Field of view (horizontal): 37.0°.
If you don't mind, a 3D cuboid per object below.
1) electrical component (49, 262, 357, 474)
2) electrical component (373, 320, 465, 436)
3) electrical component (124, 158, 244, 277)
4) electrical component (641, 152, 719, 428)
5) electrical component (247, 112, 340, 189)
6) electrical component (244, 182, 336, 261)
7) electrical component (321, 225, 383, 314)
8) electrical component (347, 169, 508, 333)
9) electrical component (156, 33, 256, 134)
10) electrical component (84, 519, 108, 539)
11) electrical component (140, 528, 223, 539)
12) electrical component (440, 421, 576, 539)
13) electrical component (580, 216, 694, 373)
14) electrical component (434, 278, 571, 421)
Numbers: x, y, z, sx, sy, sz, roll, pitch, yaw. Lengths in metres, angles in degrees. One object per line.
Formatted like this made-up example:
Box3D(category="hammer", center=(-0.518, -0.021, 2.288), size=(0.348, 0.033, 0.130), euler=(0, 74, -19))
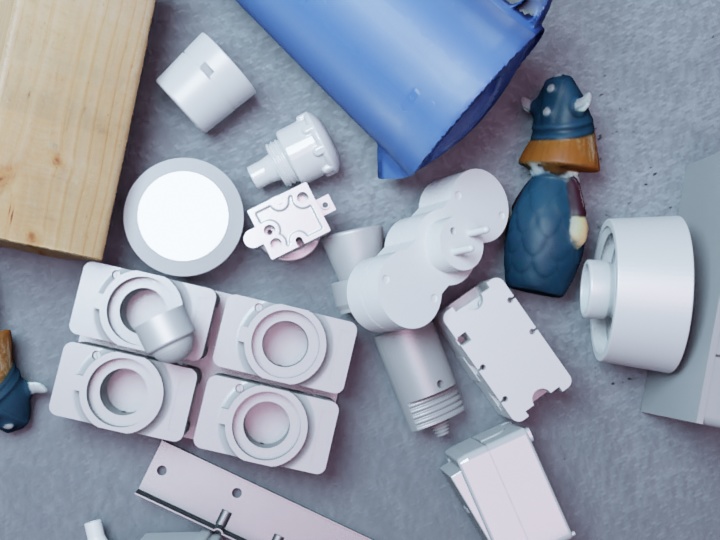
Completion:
Box3D(category="electrical component", center=(-0.104, 0.066, 0.734), size=(0.186, 0.060, 0.105), euler=(13, 86, -3))
Box3D(category="electrical component", center=(0.044, 0.077, 0.753), size=(0.043, 0.043, 0.081), euler=(-21, 89, -5))
Box3D(category="electrical component", center=(-0.120, -0.035, 0.744), size=(0.080, 0.051, 0.080), euler=(0, 87, -4))
Box3D(category="electrical component", center=(0.257, 0.016, 0.742), size=(0.060, 0.105, 0.186), euler=(12, 86, -3))
Box3D(category="electrical component", center=(-0.048, -0.079, 0.756), size=(0.062, 0.048, 0.048), euler=(-28, 89, 2))
Box3D(category="electrical component", center=(-0.049, -0.031, 0.746), size=(0.066, 0.055, 0.048), euler=(-27, 89, -5))
Box3D(category="electrical component", center=(0.000, 0.000, 0.754), size=(0.045, 0.045, 0.055), euler=(-12, 88, -5))
Box3D(category="electrical component", center=(0.057, -0.016, 0.720), size=(0.052, 0.074, 0.138), euler=(51, 59, -17))
Box3D(category="electrical component", center=(-0.108, -0.129, 0.749), size=(0.047, 0.055, 0.055), euler=(-43, 90, -2))
Box3D(category="electrical component", center=(-0.176, 0.201, 0.734), size=(0.035, 0.035, 0.061), euler=(-14, 85, -5))
Box3D(category="electrical component", center=(-0.122, 0.232, 0.699), size=(0.056, 0.108, 0.108), euler=(-1, 87, -2))
Box3D(category="electrical component", center=(0.101, 0.161, 0.743), size=(0.061, 0.062, 0.096), euler=(-24, 89, -5))
Box3D(category="electrical component", center=(0.185, 0.015, 0.738), size=(0.060, 0.108, 0.108), euler=(4, 86, 2))
Box3D(category="electrical component", center=(0.097, 0.055, 0.752), size=(0.050, 0.056, 0.089), euler=(-35, 90, -5))
